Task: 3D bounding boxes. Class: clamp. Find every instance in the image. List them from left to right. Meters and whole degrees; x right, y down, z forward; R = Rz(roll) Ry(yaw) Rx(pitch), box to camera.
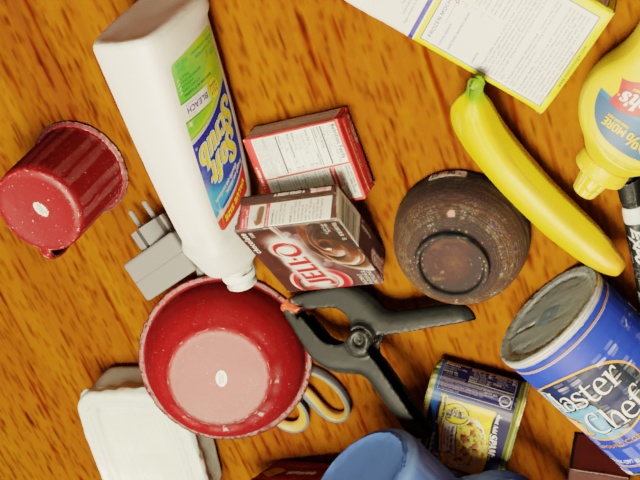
[{"bbox_3d":[0.049,0.078,0.919,0.172,0.039,0.120,32,97,19],"label":"clamp"}]

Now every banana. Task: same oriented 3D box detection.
[{"bbox_3d":[0.156,-0.046,0.809,0.037,0.070,0.197,-43,109,2],"label":"banana"}]

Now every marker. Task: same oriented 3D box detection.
[{"bbox_3d":[0.248,0.000,0.831,0.020,0.020,0.121,-8,118,23],"label":"marker"}]

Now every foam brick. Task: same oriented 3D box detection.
[{"bbox_3d":[0.246,0.219,0.948,0.053,0.051,0.078,5,122,16],"label":"foam brick"}]

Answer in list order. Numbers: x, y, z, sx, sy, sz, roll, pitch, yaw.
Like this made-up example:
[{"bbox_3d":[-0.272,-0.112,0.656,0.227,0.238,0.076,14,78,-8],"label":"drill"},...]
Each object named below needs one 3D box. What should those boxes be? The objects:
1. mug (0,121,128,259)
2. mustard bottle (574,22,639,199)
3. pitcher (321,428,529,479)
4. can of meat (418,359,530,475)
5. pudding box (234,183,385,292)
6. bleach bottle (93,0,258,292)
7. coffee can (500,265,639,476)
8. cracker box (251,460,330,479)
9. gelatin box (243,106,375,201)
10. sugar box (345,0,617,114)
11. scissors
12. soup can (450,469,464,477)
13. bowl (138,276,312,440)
[{"bbox_3d":[-0.228,-0.035,0.933,0.093,0.081,0.117,20,125,6],"label":"mug"},{"bbox_3d":[0.238,-0.103,0.747,0.096,0.058,0.192,30,126,-2],"label":"mustard bottle"},{"bbox_3d":[0.114,0.265,0.902,0.145,0.149,0.242,-22,119,40],"label":"pitcher"},{"bbox_3d":[0.134,0.161,0.948,0.084,0.057,0.102,15,124,12],"label":"can of meat"},{"bbox_3d":[-0.006,0.001,0.879,0.090,0.039,0.113,-7,146,22],"label":"pudding box"},{"bbox_3d":[-0.097,-0.069,0.869,0.068,0.102,0.251,2,128,28],"label":"bleach bottle"},{"bbox_3d":[0.229,0.104,0.851,0.140,0.102,0.103,42,124,-10],"label":"coffee can"},{"bbox_3d":[0.027,0.322,1.021,0.164,0.071,0.214,-7,104,45],"label":"cracker box"},{"bbox_3d":[-0.008,-0.064,0.872,0.089,0.030,0.073,-11,116,24],"label":"gelatin box"},{"bbox_3d":[0.109,-0.174,0.755,0.176,0.048,0.093,32,125,2],"label":"sugar box"},{"bbox_3d":[-0.060,0.114,1.008,0.201,0.016,0.096,39,125,-7],"label":"scissors"},{"bbox_3d":[0.109,0.277,1.022,0.068,0.068,0.102,20,126,6],"label":"soup can"},{"bbox_3d":[-0.088,0.115,0.959,0.162,0.055,0.162,0,103,1],"label":"bowl"}]
